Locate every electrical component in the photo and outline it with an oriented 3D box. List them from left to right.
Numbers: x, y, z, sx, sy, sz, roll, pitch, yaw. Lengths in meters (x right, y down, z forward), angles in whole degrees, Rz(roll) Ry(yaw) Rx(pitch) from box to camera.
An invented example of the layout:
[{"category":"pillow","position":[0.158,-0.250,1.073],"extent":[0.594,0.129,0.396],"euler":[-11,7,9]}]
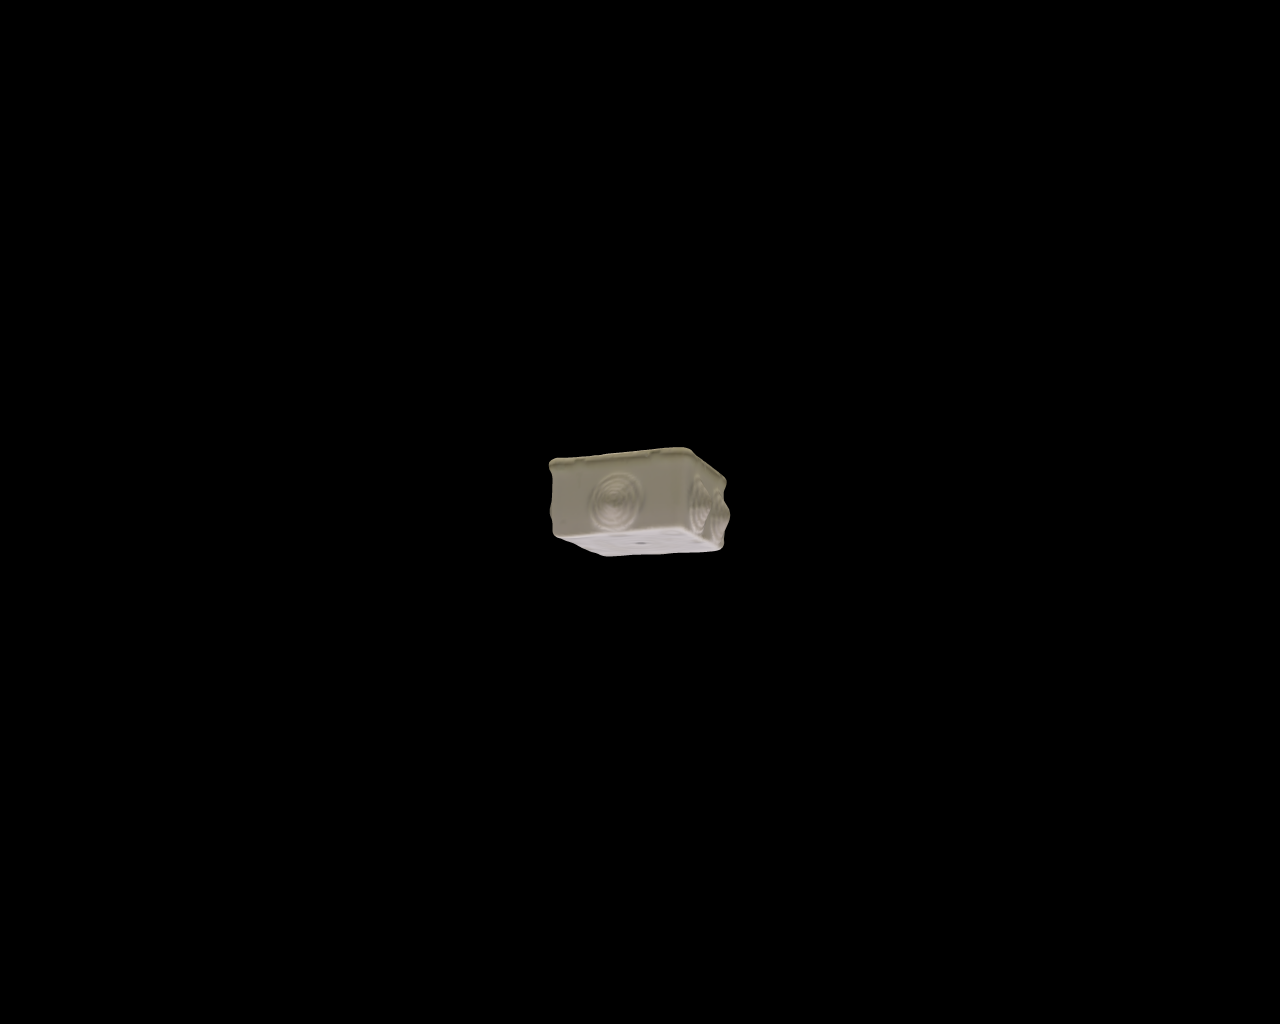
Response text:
[{"category":"electrical component","position":[0.001,-0.003,0.650],"extent":[0.100,0.048,0.099],"euler":[-4,-12,19]}]
